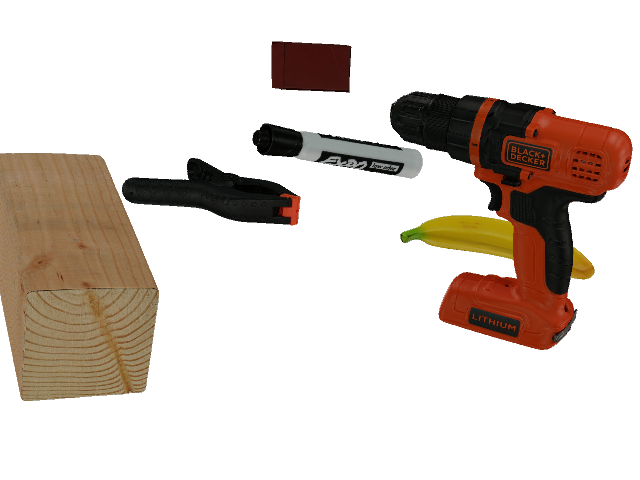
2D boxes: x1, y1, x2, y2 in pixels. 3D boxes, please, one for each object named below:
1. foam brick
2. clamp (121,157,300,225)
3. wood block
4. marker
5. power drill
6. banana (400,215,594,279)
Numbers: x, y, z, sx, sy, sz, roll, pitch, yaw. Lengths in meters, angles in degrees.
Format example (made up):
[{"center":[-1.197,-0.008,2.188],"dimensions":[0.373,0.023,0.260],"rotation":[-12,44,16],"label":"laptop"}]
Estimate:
[{"center":[-0.011,-0.190,1.166],"dimensions":[0.078,0.051,0.053],"rotation":[0,12,-16],"label":"foam brick"},{"center":[-0.103,-0.044,1.029],"dimensions":[0.172,0.039,0.120],"rotation":[15,28,35],"label":"clamp"},{"center":[-0.191,0.019,0.804],"dimensions":[0.090,0.091,0.206],"rotation":[-1,30,-23],"label":"wood block"},{"center":[0.012,-0.055,0.654],"dimensions":[0.120,0.020,0.020],"rotation":[6,-4,-35],"label":"marker"},{"center":[0.135,-0.018,0.822],"dimensions":[0.185,0.188,0.057],"rotation":[17,34,26],"label":"power drill"},{"center":[0.186,0.006,1.103],"dimensions":[0.198,0.037,0.069],"rotation":[9,35,18],"label":"banana"}]
